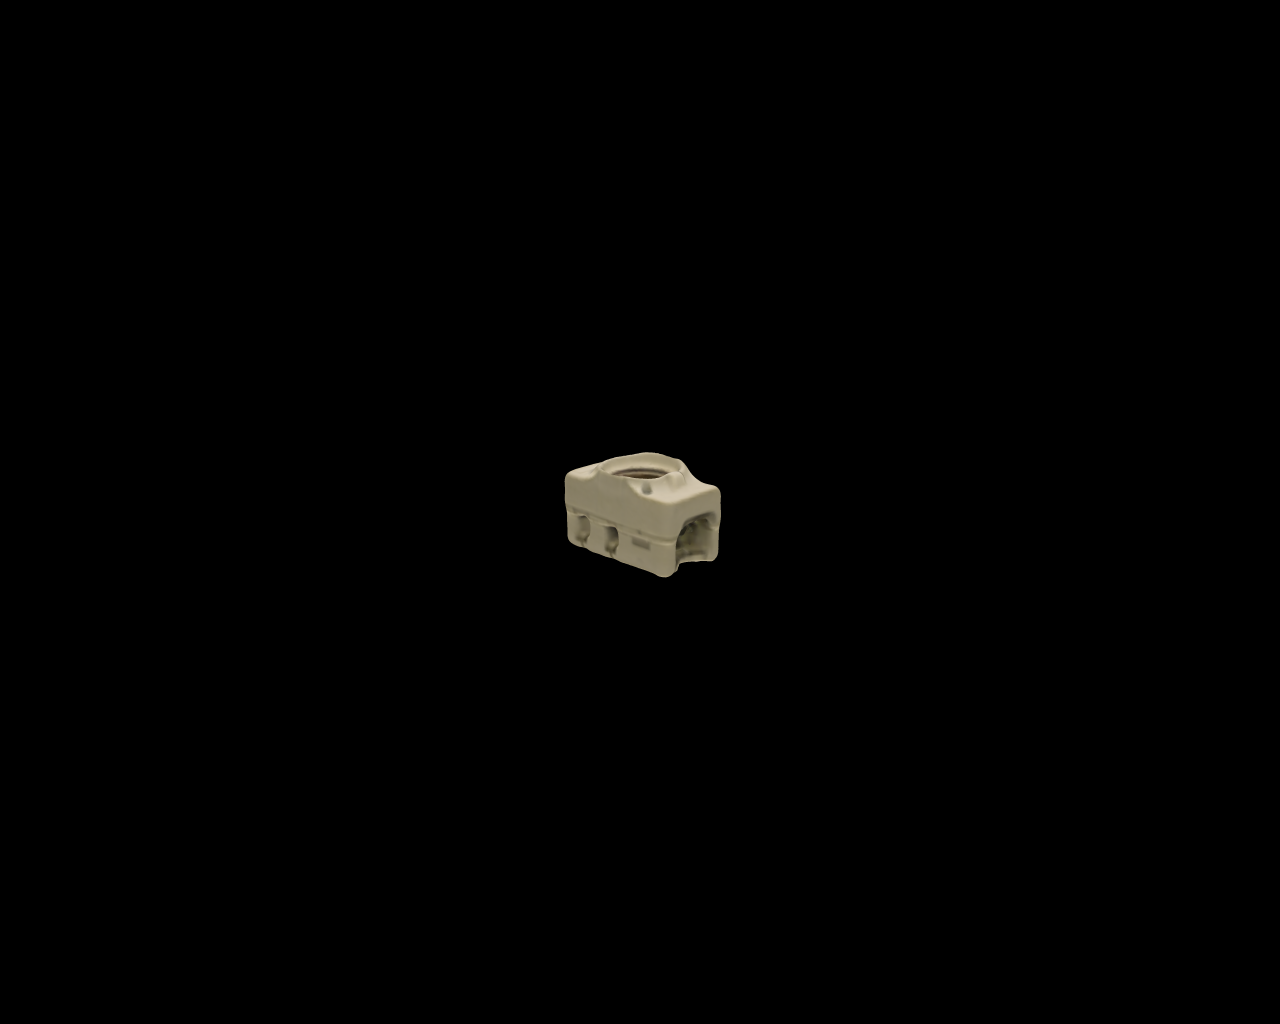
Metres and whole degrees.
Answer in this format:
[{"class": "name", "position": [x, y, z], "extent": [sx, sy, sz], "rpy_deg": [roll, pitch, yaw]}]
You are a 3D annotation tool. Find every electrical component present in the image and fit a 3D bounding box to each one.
[{"class": "electrical component", "position": [0.001, -0.003, 0.650], "extent": [0.050, 0.055, 0.089], "rpy_deg": [-18, 26, -41]}]
